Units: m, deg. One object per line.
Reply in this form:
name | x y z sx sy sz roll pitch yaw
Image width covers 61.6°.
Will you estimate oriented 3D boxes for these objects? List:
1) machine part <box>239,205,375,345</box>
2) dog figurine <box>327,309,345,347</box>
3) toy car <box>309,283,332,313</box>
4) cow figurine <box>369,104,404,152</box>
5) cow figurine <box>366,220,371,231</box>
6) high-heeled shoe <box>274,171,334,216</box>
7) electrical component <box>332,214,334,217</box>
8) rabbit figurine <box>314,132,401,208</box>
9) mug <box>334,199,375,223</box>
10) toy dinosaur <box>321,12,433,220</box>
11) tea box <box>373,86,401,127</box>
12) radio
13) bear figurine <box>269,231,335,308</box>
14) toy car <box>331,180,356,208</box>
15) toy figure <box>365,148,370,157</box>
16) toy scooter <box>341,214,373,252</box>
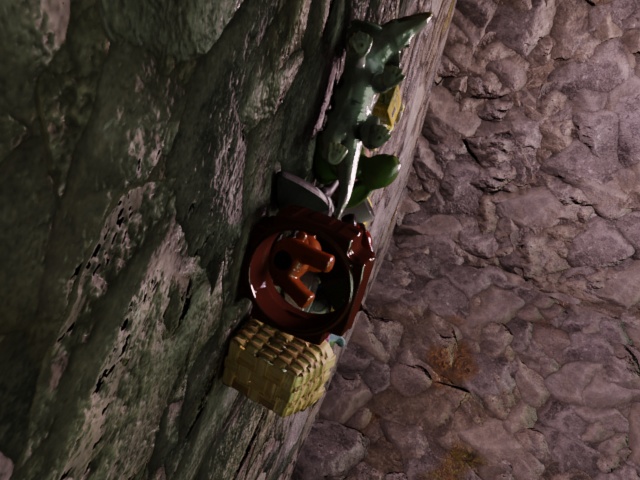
machine part | -0.024 0.057 0.893 0.087 0.201 0.201 -38 146 -66
dog figurine | -0.041 0.248 1.432 0.219 0.192 0.108 -15 136 -34
toy car | -0.023 0.166 1.347 0.162 0.103 0.109 -57 162 -55
cow figurine | 0.147 -0.307 1.426 0.167 0.098 0.068 -55 -169 50
cow figurine | 0.102 -0.011 1.582 0.085 0.127 0.194 -14 121 -73
high-heeled shoe | -0.031 -0.093 1.004 0.248 0.086 0.145 57 15 -54
electrical component | -0.003 -0.004 1.297 0.074 0.048 0.119 93 18 -54
rabbit figurine | 0.076 -0.146 1.110 0.121 0.170 0.159 -43 150 -66
mug | 0.077 -0.083 1.435 0.107 0.109 0.081 -28 -174 13
toy dinosaur | 0.068 -0.241 0.984 0.192 0.131 0.404 -97 -152 -77
tea box | 0.134 -0.330 1.270 0.169 0.098 0.068 9 101 -80
radio | 0.041 0.085 1.272 0.229 0.073 0.131 68 5 -62
bear figurine | -0.027 0.047 1.071 0.120 0.132 0.196 -59 165 9
toy car | 0.070 -0.158 1.367 0.202 0.053 0.089 -59 144 -50
toy figure | 0.099 -0.227 1.319 0.057 0.064 0.154 78 22 -67
toy scooter | 0.098 0.016 1.360 0.183 0.075 0.135 47 24 -74
